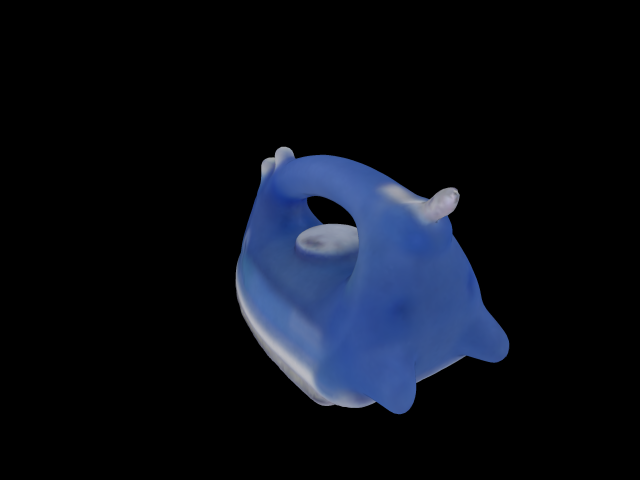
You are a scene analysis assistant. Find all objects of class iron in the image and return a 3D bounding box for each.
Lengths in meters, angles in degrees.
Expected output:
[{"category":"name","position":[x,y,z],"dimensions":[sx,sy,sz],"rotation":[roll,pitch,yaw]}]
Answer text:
[{"category":"iron","position":[0.004,0.001,0.400],"dimensions":[0.119,0.141,0.257],"rotation":[-17,29,-32]}]
